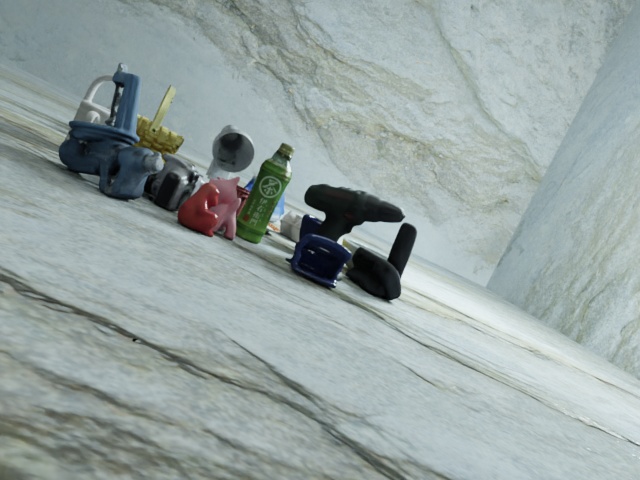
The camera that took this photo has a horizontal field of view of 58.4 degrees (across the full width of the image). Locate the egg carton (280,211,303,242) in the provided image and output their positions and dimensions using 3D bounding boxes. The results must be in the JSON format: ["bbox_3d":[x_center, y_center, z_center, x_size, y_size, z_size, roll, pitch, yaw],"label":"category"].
[{"bbox_3d":[-0.042,-0.026,1.614,0.107,0.069,0.151,30,7,34],"label":"egg carton"}]

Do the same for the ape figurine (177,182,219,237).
[{"bbox_3d":[-0.218,-0.063,1.068,0.076,0.092,0.077,24,6,-23],"label":"ape figurine"}]

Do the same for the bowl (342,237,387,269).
[{"bbox_3d":[0.121,0.061,1.524,0.167,0.075,0.167,26,6,-3],"label":"bowl"}]

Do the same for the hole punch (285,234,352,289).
[{"bbox_3d":[-0.002,0.033,1.154,0.109,0.091,0.101,25,6,-12],"label":"hole punch"}]

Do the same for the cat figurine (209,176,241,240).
[{"bbox_3d":[-0.195,-0.077,1.165,0.067,0.118,0.127,22,7,-34],"label":"cat figurine"}]

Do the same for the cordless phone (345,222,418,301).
[{"bbox_3d":[0.155,0.035,1.354,0.094,0.185,0.147,20,8,-44],"label":"cordless phone"}]

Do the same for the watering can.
[{"bbox_3d":[-0.475,-0.266,1.244,0.101,0.194,0.172,22,7,-31],"label":"watering can"}]

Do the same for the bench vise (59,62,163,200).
[{"bbox_3d":[-0.349,-0.195,1.031,0.207,0.220,0.121,26,6,4],"label":"bench vise"}]

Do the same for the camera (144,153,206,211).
[{"bbox_3d":[-0.321,-0.132,1.185,0.136,0.101,0.143,27,6,4],"label":"camera"}]

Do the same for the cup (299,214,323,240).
[{"bbox_3d":[-0.022,-0.008,1.412,0.092,0.095,0.117,23,6,-25],"label":"cup"}]

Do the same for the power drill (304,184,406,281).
[{"bbox_3d":[0.050,-0.021,1.281,0.229,0.208,0.076,28,6,18],"label":"power drill"}]

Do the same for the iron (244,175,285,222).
[{"bbox_3d":[-0.175,-0.142,1.699,0.118,0.141,0.259,28,6,16],"label":"iron"}]

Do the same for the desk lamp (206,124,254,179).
[{"bbox_3d":[-0.285,-0.234,1.679,0.118,0.213,0.202,23,6,-25],"label":"desk lamp"}]
